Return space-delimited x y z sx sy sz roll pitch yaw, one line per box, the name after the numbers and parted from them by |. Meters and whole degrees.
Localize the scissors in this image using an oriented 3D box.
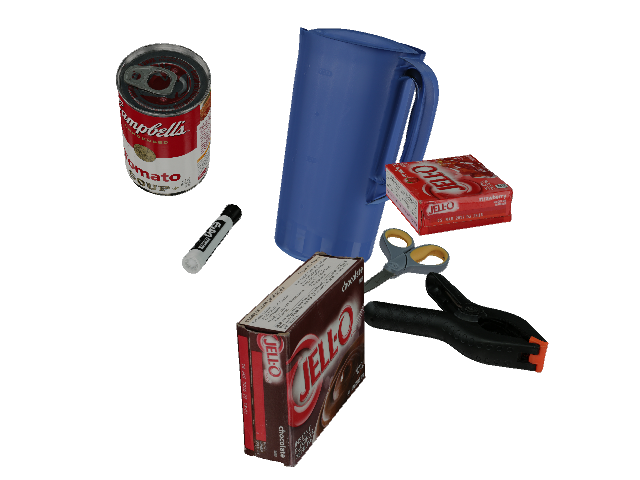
0.075 0.023 1.255 0.201 0.016 0.096 -11 40 -46 | scissors

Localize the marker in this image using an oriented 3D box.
-0.103 -0.004 1.033 0.020 0.020 0.121 0 26 18 | marker

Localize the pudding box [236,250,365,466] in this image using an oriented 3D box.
-0.009 0.069 0.653 0.039 0.090 0.113 9 26 21 | pudding box

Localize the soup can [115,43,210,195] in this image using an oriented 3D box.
-0.117 -0.089 0.805 0.068 0.068 0.102 0 -33 -6 | soup can

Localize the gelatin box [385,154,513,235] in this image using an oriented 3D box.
0.096 -0.037 0.814 0.073 0.030 0.089 -8 23 -11 | gelatin box

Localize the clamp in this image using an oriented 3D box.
0.139 0.075 1.007 0.172 0.039 0.120 20 33 25 | clamp

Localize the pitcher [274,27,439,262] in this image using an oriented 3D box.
0.031 -0.096 1.125 0.145 0.243 0.149 9 16 -4 | pitcher
